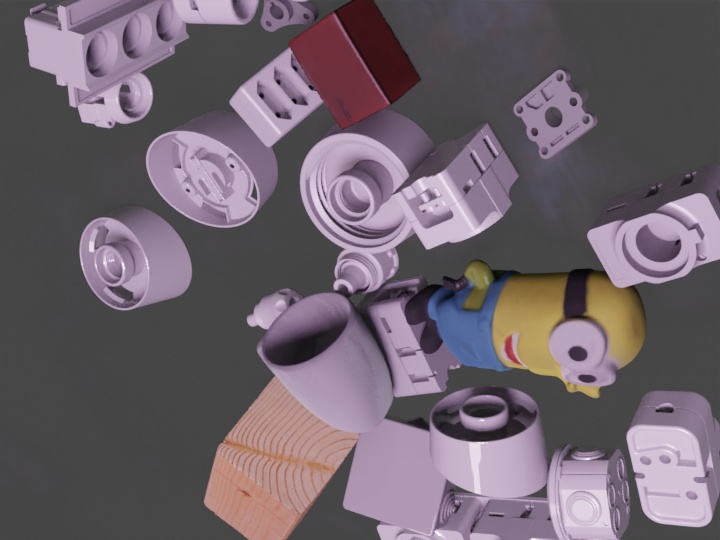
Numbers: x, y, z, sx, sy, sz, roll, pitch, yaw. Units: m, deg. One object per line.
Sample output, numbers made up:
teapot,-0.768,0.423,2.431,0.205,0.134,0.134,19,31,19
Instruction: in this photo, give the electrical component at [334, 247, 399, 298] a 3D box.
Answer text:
electrical component,0.000,0.000,0.881,0.048,0.062,0.048,15,126,22

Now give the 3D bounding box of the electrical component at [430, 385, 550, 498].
electrical component,0.106,0.140,0.890,0.099,0.099,0.064,5,116,28

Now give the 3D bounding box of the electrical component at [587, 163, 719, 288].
electrical component,0.210,-0.028,0.741,0.089,0.055,0.050,-20,108,38

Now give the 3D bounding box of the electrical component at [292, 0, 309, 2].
electrical component,-0.040,-0.226,0.770,0.044,0.044,0.065,35,136,6

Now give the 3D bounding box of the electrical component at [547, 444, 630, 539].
electrical component,0.187,0.183,0.881,0.051,0.080,0.080,-6,117,28

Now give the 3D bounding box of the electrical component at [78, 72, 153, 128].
electrical component,-0.211,-0.151,0.919,0.055,0.048,0.066,12,126,33

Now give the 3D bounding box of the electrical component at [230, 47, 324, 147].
electrical component,-0.064,-0.131,0.835,0.047,0.066,0.077,49,160,-7

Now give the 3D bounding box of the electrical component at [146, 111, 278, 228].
electrical component,-0.121,-0.083,0.896,0.099,0.064,0.099,16,127,22

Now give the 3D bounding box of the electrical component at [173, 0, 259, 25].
electrical component,-0.107,-0.212,0.810,0.047,0.055,0.055,10,125,21

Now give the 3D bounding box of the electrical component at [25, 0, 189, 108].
electrical component,-0.195,-0.188,0.833,0.063,0.121,0.078,20,128,22

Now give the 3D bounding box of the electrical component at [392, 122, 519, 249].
electrical component,0.073,-0.058,0.780,0.050,0.089,0.055,-23,107,39

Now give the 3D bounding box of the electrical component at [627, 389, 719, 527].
electrical component,0.246,0.142,0.831,0.054,0.059,0.095,-2,119,32

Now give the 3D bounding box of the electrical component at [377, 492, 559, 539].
electrical component,0.118,0.267,0.990,0.186,0.060,0.105,-4,118,33

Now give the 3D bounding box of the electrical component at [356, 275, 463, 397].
electrical component,0.038,0.057,0.904,0.056,0.050,0.089,-12,114,35

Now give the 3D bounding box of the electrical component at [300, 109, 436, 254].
electrical component,0.005,-0.064,0.830,0.108,0.060,0.108,13,120,22

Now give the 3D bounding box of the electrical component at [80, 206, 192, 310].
electrical component,-0.214,-0.011,1.016,0.099,0.064,0.099,12,113,31

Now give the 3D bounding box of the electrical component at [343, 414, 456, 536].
electrical component,0.042,0.180,0.962,0.100,0.048,0.099,13,90,23

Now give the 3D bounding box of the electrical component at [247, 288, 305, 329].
electrical component,-0.079,0.039,0.973,0.061,0.035,0.035,-20,108,41
